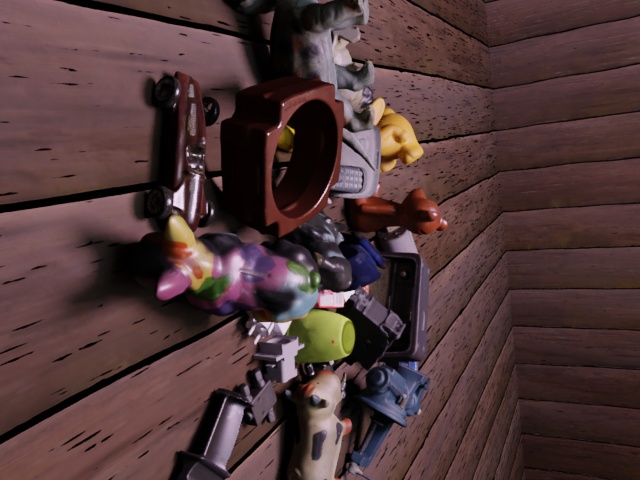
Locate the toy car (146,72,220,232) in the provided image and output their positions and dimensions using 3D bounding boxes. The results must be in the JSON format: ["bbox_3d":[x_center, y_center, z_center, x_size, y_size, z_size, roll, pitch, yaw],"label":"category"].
[{"bbox_3d":[-0.163,-0.107,0.661,0.089,0.053,0.202,16,74,-57],"label":"toy car"}]

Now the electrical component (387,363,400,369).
[{"bbox_3d":[0.156,0.228,1.189,0.047,0.075,0.119,22,71,-59],"label":"electrical component"}]

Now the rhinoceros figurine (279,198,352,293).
[{"bbox_3d":[-0.002,-0.003,0.868,0.112,0.073,0.190,3,46,-28],"label":"rhinoceros figurine"}]

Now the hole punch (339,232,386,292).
[{"bbox_3d":[0.045,0.044,0.967,0.142,0.116,0.092,48,55,-48],"label":"hole punch"}]

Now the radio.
[{"bbox_3d":[0.158,0.142,1.138,0.073,0.131,0.229,35,57,-57],"label":"radio"}]

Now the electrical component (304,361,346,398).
[{"bbox_3d":[0.011,0.242,0.949,0.078,0.045,0.102,-46,126,-55],"label":"electrical component"}]

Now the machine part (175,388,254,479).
[{"bbox_3d":[-0.134,0.259,0.691,0.084,0.039,0.139,55,43,-36],"label":"machine part"}]

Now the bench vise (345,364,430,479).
[{"bbox_3d":[0.127,0.359,1.086,0.240,0.129,0.223,-60,151,-15],"label":"bench vise"}]

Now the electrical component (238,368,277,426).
[{"bbox_3d":[-0.091,0.238,0.787,0.063,0.021,0.093,-46,128,-53],"label":"electrical component"}]

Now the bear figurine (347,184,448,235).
[{"bbox_3d":[0.156,-0.073,1.089,0.120,0.196,0.132,20,69,-56],"label":"bear figurine"}]

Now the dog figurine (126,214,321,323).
[{"bbox_3d":[-0.109,0.037,0.625,0.219,0.192,0.108,37,61,-73],"label":"dog figurine"}]

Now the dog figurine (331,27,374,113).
[{"bbox_3d":[0.028,-0.320,1.009,0.190,0.121,0.172,-40,112,-82],"label":"dog figurine"}]

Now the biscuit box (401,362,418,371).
[{"bbox_3d":[0.191,0.239,1.263,0.063,0.059,0.202,-4,91,-61],"label":"biscuit box"}]

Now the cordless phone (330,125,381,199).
[{"bbox_3d":[0.024,-0.153,0.985,0.184,0.089,0.146,3,91,-43],"label":"cordless phone"}]

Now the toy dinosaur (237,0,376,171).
[{"bbox_3d":[-0.013,-0.278,0.846,0.131,0.192,0.404,-70,156,-55],"label":"toy dinosaur"}]

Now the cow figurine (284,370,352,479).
[{"bbox_3d":[-0.009,0.308,0.867,0.127,0.086,0.195,27,70,-53],"label":"cow figurine"}]

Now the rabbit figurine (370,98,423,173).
[{"bbox_3d":[0.120,-0.213,1.129,0.173,0.122,0.162,-26,110,-39],"label":"rabbit figurine"}]

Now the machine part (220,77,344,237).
[{"bbox_3d":[-0.051,-0.122,0.770,0.201,0.087,0.200,-35,137,-47],"label":"machine part"}]

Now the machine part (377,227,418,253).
[{"bbox_3d":[0.194,0.039,1.271,0.242,0.079,0.079,64,36,-35],"label":"machine part"}]

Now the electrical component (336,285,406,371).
[{"bbox_3d":[0.073,0.168,0.978,0.058,0.115,0.134,-40,165,-54],"label":"electrical component"}]
